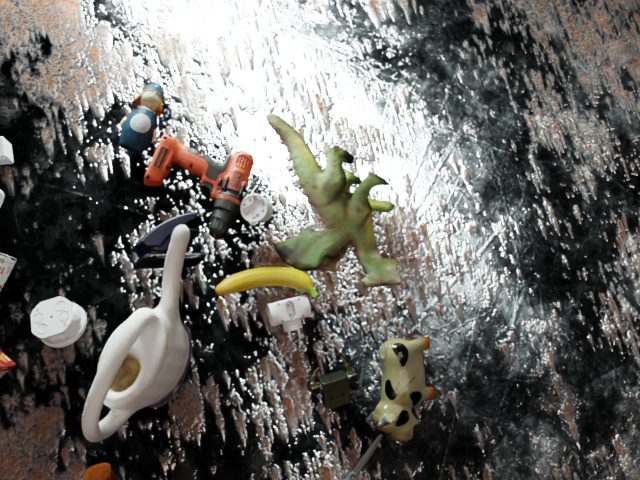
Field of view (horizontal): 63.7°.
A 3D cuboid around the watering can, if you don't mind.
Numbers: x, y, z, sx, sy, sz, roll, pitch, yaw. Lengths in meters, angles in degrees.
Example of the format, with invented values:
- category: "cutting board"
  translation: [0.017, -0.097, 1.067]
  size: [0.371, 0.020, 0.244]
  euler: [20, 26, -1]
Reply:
- category: "watering can"
  translation: [-0.272, 0.157, 0.854]
  size: [0.104, 0.221, 0.352]
  euler: [21, 74, 9]

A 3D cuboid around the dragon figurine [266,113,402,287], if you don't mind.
- category: "dragon figurine"
  translation: [0.003, -0.052, 1.032]
  size: [0.411, 0.121, 0.244]
  euler: [34, 82, 4]
